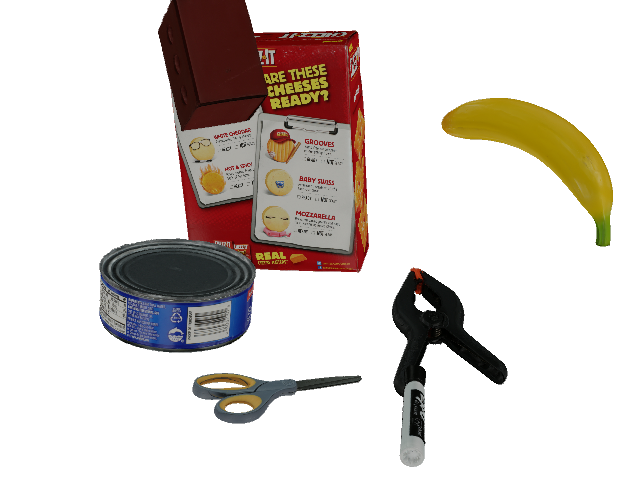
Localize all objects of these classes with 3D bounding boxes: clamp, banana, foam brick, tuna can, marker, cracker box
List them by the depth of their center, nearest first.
[{"bbox_3d":[-0.079,0.030,0.593,0.086,0.034,0.086,5,20,-2],"label":"tuna can"},{"bbox_3d":[-0.074,-0.122,0.726,0.051,0.078,0.053,-11,-10,-21],"label":"foam brick"},{"bbox_3d":[0.075,0.138,0.863,0.020,0.020,0.121,0,26,7],"label":"marker"},{"bbox_3d":[0.171,-0.075,0.866,0.037,0.070,0.198,5,30,-42],"label":"banana"},{"bbox_3d":[-0.043,-0.080,0.979,0.164,0.214,0.072,1,23,11],"label":"cracker box"},{"bbox_3d":[0.134,0.099,1.158,0.120,0.171,0.039,4,-44,-7],"label":"clamp"}]

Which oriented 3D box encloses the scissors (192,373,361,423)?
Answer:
[{"bbox_3d":[-0.041,0.174,1.189,0.201,0.016,0.096,3,24,-13],"label":"scissors"}]
